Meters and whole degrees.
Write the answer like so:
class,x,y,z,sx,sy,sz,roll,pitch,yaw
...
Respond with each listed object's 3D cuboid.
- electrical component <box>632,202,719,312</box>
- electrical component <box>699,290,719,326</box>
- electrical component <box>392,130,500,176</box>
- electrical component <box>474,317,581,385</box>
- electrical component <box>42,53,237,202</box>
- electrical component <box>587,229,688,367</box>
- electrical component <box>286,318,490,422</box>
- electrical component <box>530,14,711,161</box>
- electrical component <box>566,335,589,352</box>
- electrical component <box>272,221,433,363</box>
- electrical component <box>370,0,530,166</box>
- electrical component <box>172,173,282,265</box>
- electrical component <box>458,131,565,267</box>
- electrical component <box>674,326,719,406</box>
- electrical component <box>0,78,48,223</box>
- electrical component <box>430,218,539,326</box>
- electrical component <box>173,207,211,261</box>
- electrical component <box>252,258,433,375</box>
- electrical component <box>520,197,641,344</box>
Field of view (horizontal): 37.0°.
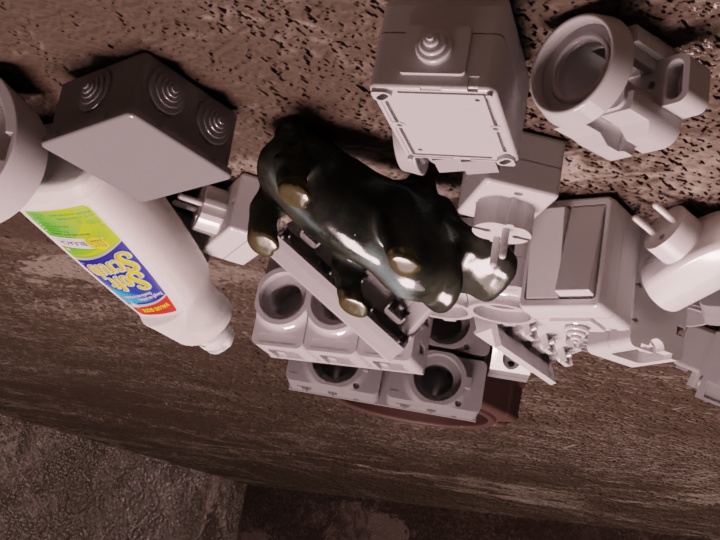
class,x,y,z,sx,sy,sz,roll,pitch,yaw
electrical component,0.219,-0.017,0.724,0.079,0.043,0.077,37,140,-12
electrical component,0.295,0.014,0.775,0.089,0.050,0.056,3,161,23
electrical component,0.051,-0.080,0.628,0.055,0.048,0.066,-3,160,16
electrical component,0.149,0.044,0.936,0.063,0.078,0.121,-23,149,23
electrical component,-0.139,-0.090,0.691,0.100,0.048,0.100,-10,152,37
electrical component,0.202,0.021,0.789,0.050,0.089,0.056,18,162,-24
electrical component,0.030,0.075,1.043,0.186,0.105,0.060,9,163,4
electrical component,0.122,-0.091,0.529,0.057,0.058,0.078,20,161,-37
electrical component,0.189,0.034,0.879,0.044,0.065,0.044,10,163,3
electrical component,0.000,0.000,0.786,0.121,0.063,0.079,42,-165,2
electrical component,0.046,-0.100,0.536,0.062,0.061,0.096,5,162,18
electrical component,-0.109,-0.044,0.840,0.076,0.047,0.083,18,162,-19
electrical component,0.092,-0.040,0.676,0.047,0.076,0.065,13,163,-7
electrical component,0.345,0.089,0.964,0.121,0.078,0.063,22,-178,-33
electrical component,-0.263,-0.079,0.724,0.108,0.108,0.060,6,169,16
electrical component,0.068,0.002,0.856,0.150,0.061,0.089,4,162,22
electrical component,-0.180,-0.031,0.929,0.079,0.044,0.077,-3,159,37
electrical component,-0.014,0.037,0.972,0.150,0.089,0.061,5,162,19
electrical component,0.151,0.002,0.744,0.062,0.096,0.061,-2,159,37
